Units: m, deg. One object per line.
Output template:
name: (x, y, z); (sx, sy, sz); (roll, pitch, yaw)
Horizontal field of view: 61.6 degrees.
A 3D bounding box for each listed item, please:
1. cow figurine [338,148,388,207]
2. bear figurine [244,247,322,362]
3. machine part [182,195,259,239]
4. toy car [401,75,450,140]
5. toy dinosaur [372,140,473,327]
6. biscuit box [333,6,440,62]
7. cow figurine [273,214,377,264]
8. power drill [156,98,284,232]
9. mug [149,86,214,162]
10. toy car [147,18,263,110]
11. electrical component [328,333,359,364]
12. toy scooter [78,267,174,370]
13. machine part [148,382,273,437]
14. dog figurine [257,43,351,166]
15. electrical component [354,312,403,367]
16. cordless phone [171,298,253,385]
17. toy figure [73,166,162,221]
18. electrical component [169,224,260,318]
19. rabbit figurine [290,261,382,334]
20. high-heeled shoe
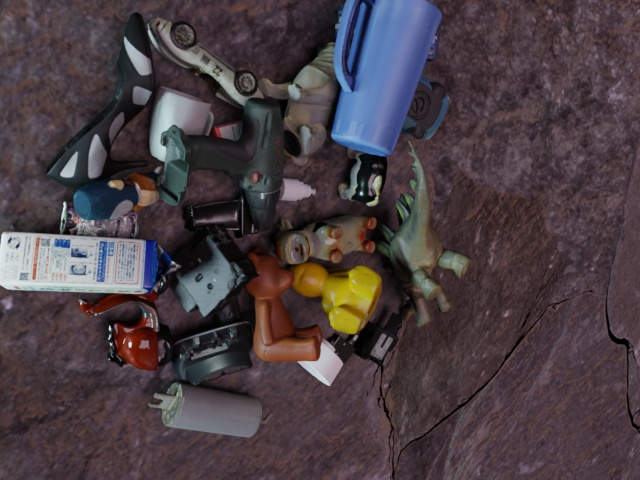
cow figurine: (0.096, -0.149, 1.009); (0.068, 0.098, 0.167); (10, 99, -26)
bear figurine: (-0.068, 0.108, 0.942); (0.132, 0.120, 0.195); (-4, 92, 2)
machine part: (-0.165, -0.039, 0.921); (0.139, 0.039, 0.084); (-2, 109, -32)
toy car: (0.153, -0.261, 1.007); (0.161, 0.103, 0.109); (23, 95, -28)
toy dinosaur: (0.182, 0.021, 1.024); (0.105, 0.199, 0.470); (-29, 149, -22)
biscuit box: (0.126, -0.375, 0.984); (0.202, 0.063, 0.059); (2, 104, -31)
cow figurine: (-0.002, -0.003, 0.991); (0.195, 0.127, 0.085); (-16, 109, -41)
power drill: (-0.142, -0.102, 0.833); (0.207, 0.086, 0.231); (-8, 122, -36)
mug: (-0.217, -0.173, 0.837); (0.109, 0.081, 0.107); (-4, 119, -64)
toy car: (-0.175, -0.268, 0.829); (0.201, 0.074, 0.056); (31, 86, -33)
electrical component: (0.040, 0.226, 1.124); (0.094, 0.021, 0.063); (-50, 121, -9)
toy scooter: (-0.310, 0.131, 0.861); (0.135, 0.075, 0.183); (-8, 104, -28)
machine part: (-0.194, 0.310, 0.977); (0.243, 0.079, 0.079); (23, 91, -34)
dog figurine: (0.003, -0.239, 0.933); (0.190, 0.121, 0.172); (-36, 144, -34)
electrical component: (0.128, 0.205, 1.155); (0.074, 0.048, 0.119); (28, 88, -34)
cordless phone: (-0.196, 0.146, 0.942); (0.146, 0.089, 0.184); (-13, 98, -26)
toy figure: (-0.286, -0.067, 0.797); (0.154, 0.064, 0.057); (-26, 101, -52)
electrical component: (-0.182, 0.057, 0.878); (0.134, 0.115, 0.058); (-43, 168, 19)
rabbit figurine: (0.026, 0.086, 1.011); (0.173, 0.162, 0.121); (20, 95, 10)
high-heeled shoe: (-0.315, -0.194, 0.759); (0.145, 0.086, 0.248); (-6, 112, -30)
